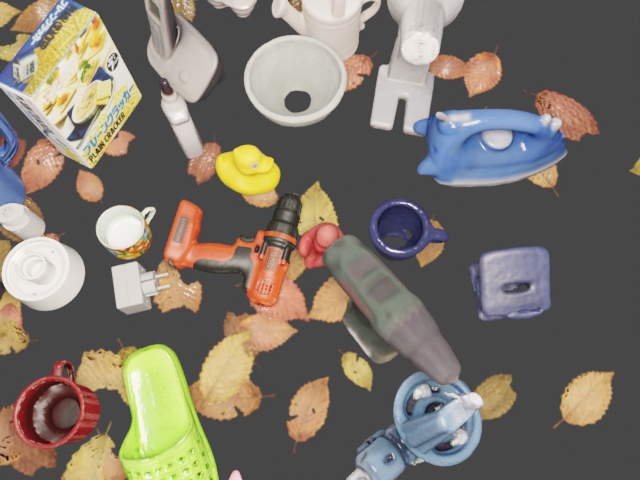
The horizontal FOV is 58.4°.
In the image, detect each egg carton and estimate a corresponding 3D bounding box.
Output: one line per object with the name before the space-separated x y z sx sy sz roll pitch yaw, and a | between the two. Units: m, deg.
egg carton | -0.173 -0.470 1.032 0.150 0.069 0.107 21 73 7

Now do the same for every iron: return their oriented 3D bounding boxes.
iron | 0.283 -0.164 0.896 0.258 0.141 0.118 -2 71 -1

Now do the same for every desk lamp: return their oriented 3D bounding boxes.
desk lamp | 0.153 -0.307 0.904 0.118 0.213 0.203 9 72 3

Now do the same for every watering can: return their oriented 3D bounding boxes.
watering can | 0.012 -0.385 0.940 0.173 0.194 0.101 -31 74 -10

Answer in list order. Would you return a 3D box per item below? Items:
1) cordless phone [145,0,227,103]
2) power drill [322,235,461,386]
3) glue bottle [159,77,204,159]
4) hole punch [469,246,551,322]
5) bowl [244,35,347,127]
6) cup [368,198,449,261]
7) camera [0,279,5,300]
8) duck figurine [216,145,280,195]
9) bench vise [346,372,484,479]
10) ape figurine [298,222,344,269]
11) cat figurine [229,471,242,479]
cordless phone | -0.228 -0.324 0.922 0.147 0.185 0.094 43 77 13
power drill | 0.089 0.104 0.769 0.076 0.208 0.229 -37 75 -11
glue bottle | -0.220 -0.196 0.885 0.037 0.173 0.078 -25 73 -8
hole punch | 0.286 0.066 0.845 0.108 0.091 0.101 -6 72 -2
bowl | -0.040 -0.253 0.958 0.167 0.075 0.167 0 72 0
cup | 0.129 -0.003 0.865 0.117 0.095 0.092 9 72 3
camera | -0.557 0.098 0.823 0.143 0.101 0.137 6 72 2
duck figurine | -0.117 -0.121 0.907 0.104 0.086 0.077 13 72 4
bench vise | 0.132 0.251 0.714 0.121 0.220 0.207 33 74 10
ape figurine | 0.008 0.003 0.864 0.077 0.092 0.076 25 73 8
cat figurine | -0.107 0.364 0.729 0.067 0.118 0.128 18 72 6
